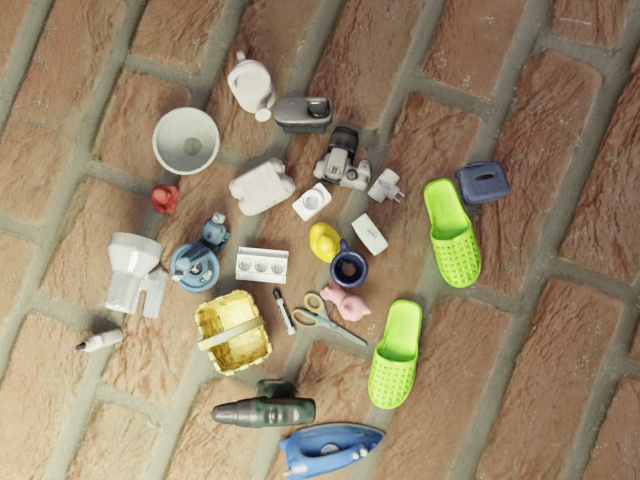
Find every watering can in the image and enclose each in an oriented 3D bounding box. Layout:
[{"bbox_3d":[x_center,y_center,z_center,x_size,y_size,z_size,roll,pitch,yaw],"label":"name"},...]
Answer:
[{"bbox_3d":[-0.160,-0.371,1.369,0.101,0.194,0.173,-43,87,0],"label":"watering can"}]

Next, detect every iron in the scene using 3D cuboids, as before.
[{"bbox_3d":[0.032,0.507,1.358,0.258,0.141,0.119,-14,87,1],"label":"iron"}]

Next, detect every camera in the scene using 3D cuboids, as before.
[{"bbox_3d":[0.065,-0.203,1.403,0.143,0.101,0.137,15,88,2],"label":"camera"}]

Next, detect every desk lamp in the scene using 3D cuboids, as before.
[{"bbox_3d":[-0.433,0.088,1.351,0.118,0.213,0.203,10,88,2],"label":"desk lamp"}]

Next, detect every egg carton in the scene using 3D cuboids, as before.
[{"bbox_3d":[-0.142,-0.131,1.422,0.150,0.069,0.107,-30,87,0],"label":"egg carton"}]

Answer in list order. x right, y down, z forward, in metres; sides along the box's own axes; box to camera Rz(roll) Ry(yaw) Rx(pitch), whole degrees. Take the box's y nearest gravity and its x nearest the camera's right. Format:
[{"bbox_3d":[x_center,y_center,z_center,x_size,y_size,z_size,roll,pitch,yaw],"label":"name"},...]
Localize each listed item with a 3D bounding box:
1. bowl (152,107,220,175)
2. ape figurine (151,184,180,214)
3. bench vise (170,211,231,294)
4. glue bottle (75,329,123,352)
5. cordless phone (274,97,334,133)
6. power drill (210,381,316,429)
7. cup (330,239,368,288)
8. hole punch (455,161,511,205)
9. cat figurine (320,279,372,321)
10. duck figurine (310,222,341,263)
[{"bbox_3d":[-0.326,-0.242,1.429,0.167,0.075,0.167,0,88,2],"label":"bowl"},{"bbox_3d":[-0.388,-0.108,1.417,0.078,0.092,0.076,-37,87,0],"label":"ape figurine"},{"bbox_3d":[-0.294,0.028,1.346,0.121,0.220,0.207,7,88,2],"label":"bench vise"},{"bbox_3d":[-0.538,0.245,1.368,0.078,0.173,0.037,-20,87,1],"label":"glue bottle"},{"bbox_3d":[-0.041,-0.318,1.368,0.147,0.185,0.094,-4,88,2],"label":"cordless phone"},{"bbox_3d":[-0.122,0.387,1.334,0.229,0.208,0.076,0,88,2],"label":"power drill"},{"bbox_3d":[0.067,0.057,1.397,0.091,0.095,0.118,-15,87,1],"label":"cup"},{"bbox_3d":[0.397,-0.143,1.397,0.108,0.091,0.101,-12,87,1],"label":"hole punch"},{"bbox_3d":[0.061,0.150,1.382,0.128,0.118,0.067,39,90,3],"label":"cat figurine"},{"bbox_3d":[0.013,0.005,1.405,0.077,0.086,0.104,-25,87,1],"label":"duck figurine"}]
